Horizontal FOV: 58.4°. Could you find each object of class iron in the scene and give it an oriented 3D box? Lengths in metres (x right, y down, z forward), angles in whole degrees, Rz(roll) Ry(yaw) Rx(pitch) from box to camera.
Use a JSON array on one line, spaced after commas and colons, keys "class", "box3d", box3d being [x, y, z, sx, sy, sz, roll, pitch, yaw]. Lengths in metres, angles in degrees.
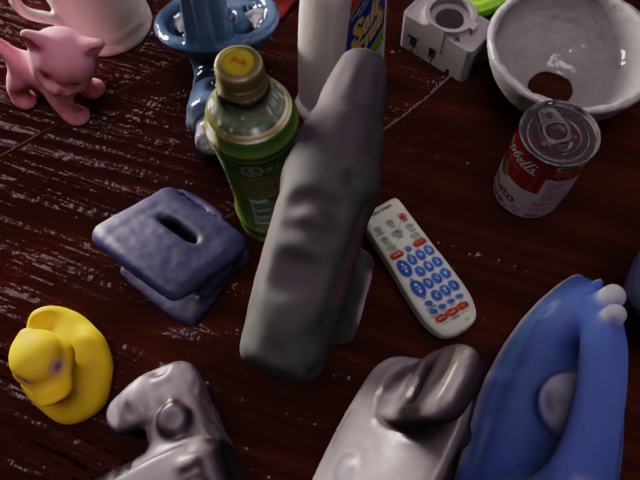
[{"class": "iron", "box3d": [0.187, 0.117, 0.424, 0.118, 0.141, 0.258, 18, 68, 10]}]

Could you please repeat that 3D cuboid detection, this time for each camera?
[{"class": "camera", "box3d": [-0.134, 0.180, 0.428, 0.137, 0.101, 0.143, -24, 67, -8]}]

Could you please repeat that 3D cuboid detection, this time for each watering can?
[{"class": "watering can", "box3d": [-0.248, -0.301, 0.595, 0.100, 0.194, 0.173, 22, 68, 11]}]

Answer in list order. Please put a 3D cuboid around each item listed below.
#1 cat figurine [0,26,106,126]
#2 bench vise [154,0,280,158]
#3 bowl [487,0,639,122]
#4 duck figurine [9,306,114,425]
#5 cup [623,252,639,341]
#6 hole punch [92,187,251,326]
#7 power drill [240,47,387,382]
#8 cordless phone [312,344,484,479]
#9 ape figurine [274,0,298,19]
[{"class": "cat figurine", "box3d": [-0.277, -0.181, 0.584, 0.127, 0.118, 0.067, 16, 67, 9]}, {"class": "bench vise", "box3d": [-0.088, -0.191, 0.527, 0.121, 0.220, 0.207, -18, 66, -6]}, {"class": "bowl", "box3d": [0.250, -0.178, 0.591, 0.167, 0.075, 0.167, -1, 66, 2]}, {"class": "duck figurine", "box3d": [-0.224, 0.098, 0.476, 0.077, 0.086, 0.104, -24, 67, -9]}, {"class": "cup", "box3d": [0.288, 0.039, 0.481, 0.091, 0.095, 0.117, -5, 66, 0]}, {"class": "hole punch", "box3d": [-0.129, 0.004, 0.512, 0.108, 0.091, 0.101, 33, 71, 15]}, {"class": "power drill", "box3d": [0.004, 0.002, 0.444, 0.075, 0.208, 0.230, 13, 67, 8]}, {"class": "cordless phone", "box3d": [0.054, 0.141, 0.393, 0.094, 0.185, 0.148, 25, 69, 13]}, {"class": "ape figurine", "box3d": [-0.054, -0.304, 0.647, 0.078, 0.092, 0.076, -11, 66, -3]}]
